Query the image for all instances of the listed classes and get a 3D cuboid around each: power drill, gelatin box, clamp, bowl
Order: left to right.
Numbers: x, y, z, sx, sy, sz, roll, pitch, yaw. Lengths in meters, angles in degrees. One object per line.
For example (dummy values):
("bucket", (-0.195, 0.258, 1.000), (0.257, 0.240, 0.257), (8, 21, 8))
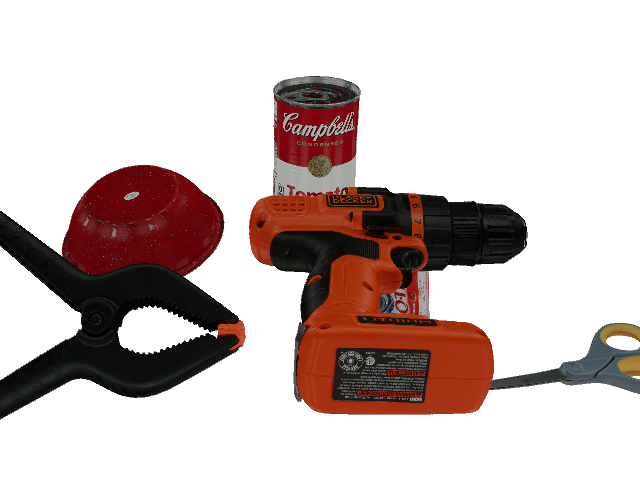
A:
("clamp", (-0.158, 0.050, 0.741), (0.210, 0.164, 0.036), (-3, -18, -3))
("bowl", (-0.177, -0.024, 1.033), (0.162, 0.055, 0.162), (-5, 41, 4))
("gelatin box", (0.099, 0.059, 1.351), (0.073, 0.089, 0.030), (15, 33, 33))
("power drill", (0.050, 0.028, 0.644), (0.184, 0.057, 0.187), (-1, 28, -4))

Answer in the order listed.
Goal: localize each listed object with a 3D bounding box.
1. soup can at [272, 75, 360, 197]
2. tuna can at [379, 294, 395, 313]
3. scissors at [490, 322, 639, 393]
("soup can", (-0.005, -0.072, 0.849), (0.068, 0.102, 0.068), (1, 27, -1))
("tuna can", (0.036, 0.081, 1.107), (0.086, 0.034, 0.086), (-9, 25, 4))
("scissors", (0.208, 0.097, 0.878), (0.201, 0.016, 0.096), (4, 30, -9))
